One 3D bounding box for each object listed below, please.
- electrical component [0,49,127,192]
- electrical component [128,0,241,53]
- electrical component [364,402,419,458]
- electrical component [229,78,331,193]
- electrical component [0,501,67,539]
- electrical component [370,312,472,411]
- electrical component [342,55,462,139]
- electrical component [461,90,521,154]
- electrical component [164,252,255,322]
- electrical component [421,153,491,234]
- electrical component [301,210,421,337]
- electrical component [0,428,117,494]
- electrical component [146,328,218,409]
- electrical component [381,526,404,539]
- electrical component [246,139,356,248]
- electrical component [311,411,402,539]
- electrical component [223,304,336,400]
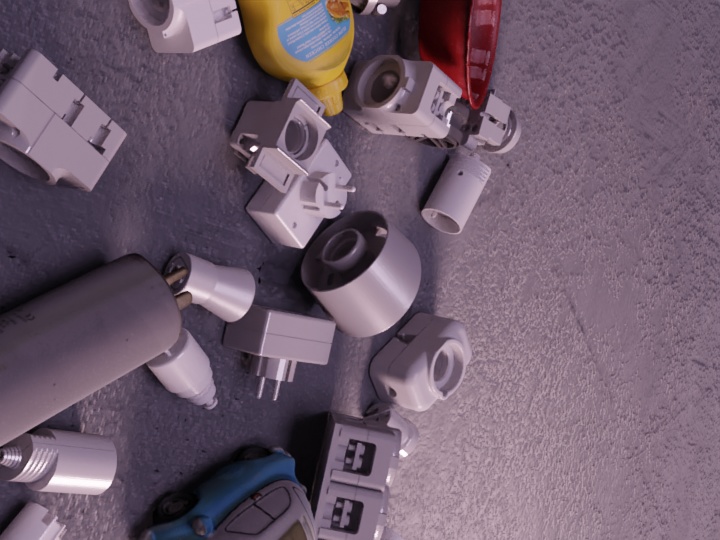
[{"bbox_3d":[-0.209,-0.094,0.707,0.089,0.050,0.055,46,64,-43],"label":"electrical component"},{"bbox_3d":[-0.131,-0.205,0.771,0.056,0.050,0.089,-33,121,-39],"label":"electrical component"},{"bbox_3d":[0.028,0.154,1.036,0.046,0.040,0.040,46,64,-36],"label":"electrical component"},{"bbox_3d":[-0.066,-0.107,0.855,0.042,0.064,0.081,40,69,-46],"label":"electrical component"},{"bbox_3d":[-0.233,0.191,0.751,0.046,0.040,0.040,-56,134,-32],"label":"electrical component"},{"bbox_3d":[0.063,0.089,1.045,0.095,0.059,0.053,-44,128,-34],"label":"electrical component"},{"bbox_3d":[0.033,-0.151,0.936,0.056,0.089,0.050,30,75,-47],"label":"electrical component"},{"bbox_3d":[0.129,-0.146,1.080,0.055,0.048,0.066,22,81,-41],"label":"electrical component"},{"bbox_3d":[-0.120,0.011,0.838,0.065,0.044,0.044,24,80,-43],"label":"electrical component"},{"bbox_3d":[0.097,-0.080,1.059,0.043,0.043,0.081,47,63,-43],"label":"electrical component"},{"bbox_3d":[0.000,0.000,0.927,0.064,0.099,0.099,49,62,-35],"label":"electrical component"},{"bbox_3d":[-0.216,0.133,0.753,0.081,0.043,0.043,19,84,-49],"label":"electrical component"},{"bbox_3d":[-0.135,0.080,0.835,0.040,0.040,0.078,-52,132,-27],"label":"electrical component"},{"bbox_3d":[0.003,0.275,1.028,0.077,0.044,0.079,-50,131,-29],"label":"electrical component"},{"bbox_3d":[-0.037,-0.063,0.888,0.083,0.076,0.047,-58,134,-23],"label":"electrical component"},{"bbox_3d":[-0.010,0.209,0.953,0.062,0.089,0.150,12,88,-4],"label":"electrical component"},{"bbox_3d":[-0.071,0.071,0.900,0.083,0.047,0.075,14,88,-49],"label":"electrical component"}]
